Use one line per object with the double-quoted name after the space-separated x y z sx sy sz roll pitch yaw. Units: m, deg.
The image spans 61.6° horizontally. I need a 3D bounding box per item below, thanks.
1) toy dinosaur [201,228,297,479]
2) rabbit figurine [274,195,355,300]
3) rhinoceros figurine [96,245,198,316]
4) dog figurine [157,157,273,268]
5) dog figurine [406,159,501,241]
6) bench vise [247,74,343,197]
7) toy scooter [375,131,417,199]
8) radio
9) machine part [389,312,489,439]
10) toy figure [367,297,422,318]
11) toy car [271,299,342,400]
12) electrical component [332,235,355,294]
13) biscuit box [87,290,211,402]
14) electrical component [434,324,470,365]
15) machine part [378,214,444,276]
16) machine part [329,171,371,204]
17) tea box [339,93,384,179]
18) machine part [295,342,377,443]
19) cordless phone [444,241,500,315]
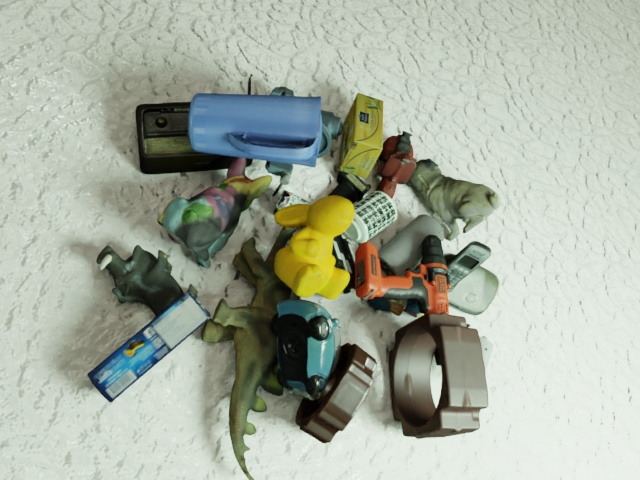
-0.100 0.161 0.953 0.198 0.105 0.471 24 65 -11 "toy dinosaur"
-0.002 -0.003 0.922 0.122 0.173 0.163 11 24 -40 "rabbit figurine"
-0.302 0.076 0.944 0.190 0.073 0.112 41 73 -1 "rhinoceros figurine"
-0.186 -0.070 0.996 0.108 0.191 0.219 36 75 7 "dog figurine"
0.290 -0.115 1.182 0.190 0.172 0.121 52 50 1 "dog figurine"
-0.071 -0.219 1.136 0.224 0.128 0.240 18 57 -7 "bench vise"
0.172 -0.175 1.186 0.075 0.135 0.184 20 60 -7 "toy scooter"
-0.254 -0.210 1.092 0.229 0.073 0.131 -7 68 -22 "radio"
0.206 0.243 0.958 0.087 0.201 0.201 7 63 -19 "machine part"
0.174 0.124 1.090 0.154 0.057 0.064 8 22 -14 "toy figure"
-0.011 0.173 0.886 0.103 0.109 0.161 -4 90 -49 "toy car"
0.027 0.039 1.038 0.058 0.134 0.115 -26 67 17 "electrical component"
-0.273 0.169 0.871 0.203 0.063 0.059 -40 95 -9 "biscuit box"
0.266 0.224 1.047 0.075 0.048 0.119 1 67 -26 "electrical component"
0.183 0.020 1.130 0.243 0.079 0.079 -37 81 -30 "machine part"
0.050 -0.097 1.164 0.084 0.039 0.139 44 58 -5 "machine part"
0.093 -0.232 1.191 0.068 0.098 0.170 16 51 -11 "tea box"
0.028 0.256 0.907 0.056 0.179 0.179 35 60 -4 "machine part"
0.314 0.067 1.090 0.146 0.184 0.089 27 56 -5 "cordless phone"
